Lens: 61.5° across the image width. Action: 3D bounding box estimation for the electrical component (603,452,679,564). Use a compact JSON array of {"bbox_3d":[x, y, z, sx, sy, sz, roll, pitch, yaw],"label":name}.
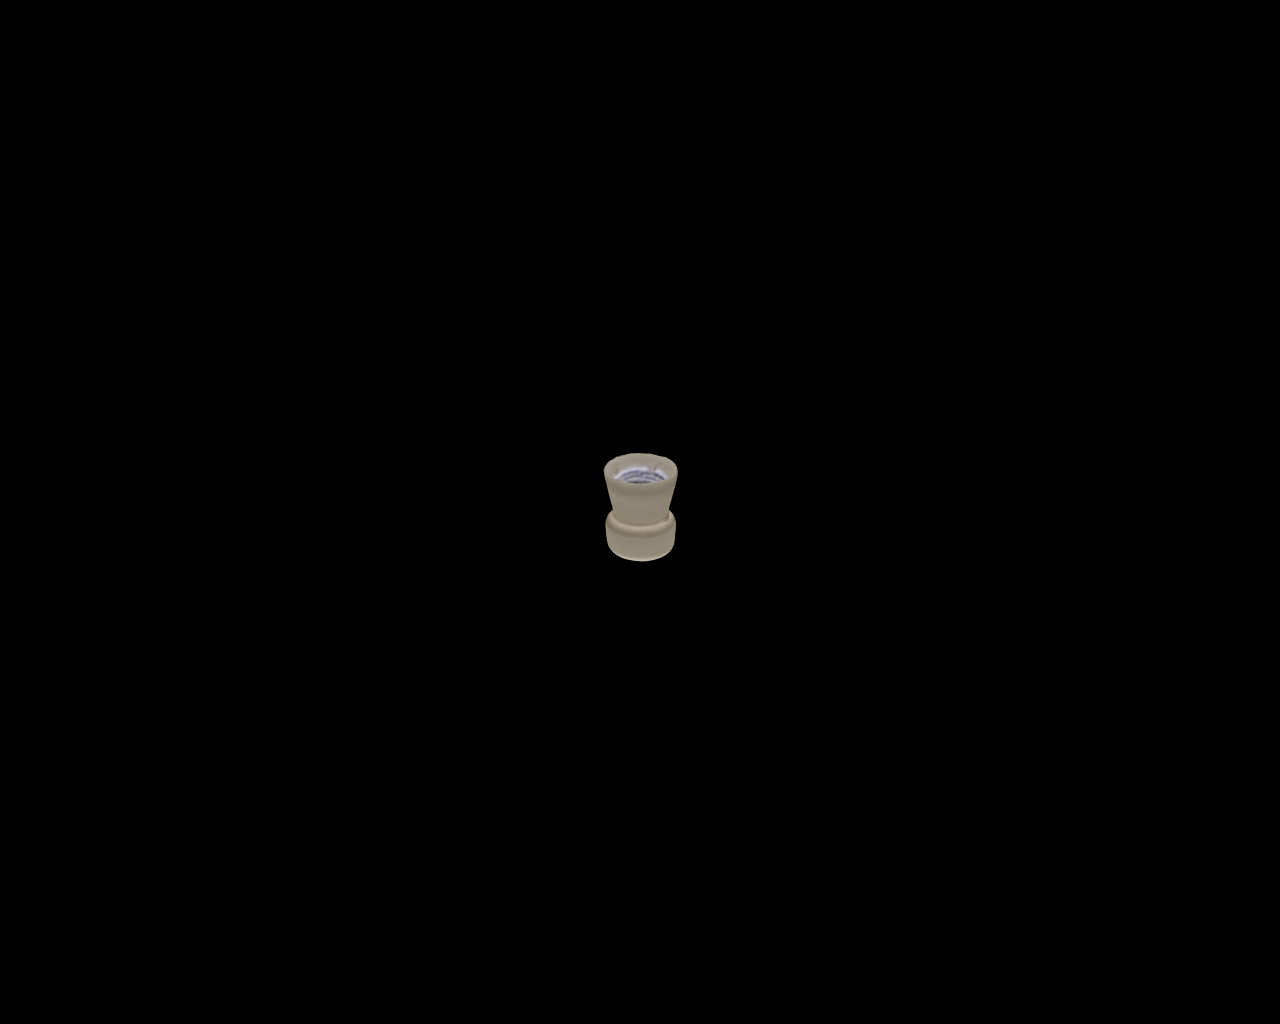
[{"bbox_3d":[0.001,-0.003,0.650,0.045,0.055,0.045,0,29,0],"label":"electrical component"}]
